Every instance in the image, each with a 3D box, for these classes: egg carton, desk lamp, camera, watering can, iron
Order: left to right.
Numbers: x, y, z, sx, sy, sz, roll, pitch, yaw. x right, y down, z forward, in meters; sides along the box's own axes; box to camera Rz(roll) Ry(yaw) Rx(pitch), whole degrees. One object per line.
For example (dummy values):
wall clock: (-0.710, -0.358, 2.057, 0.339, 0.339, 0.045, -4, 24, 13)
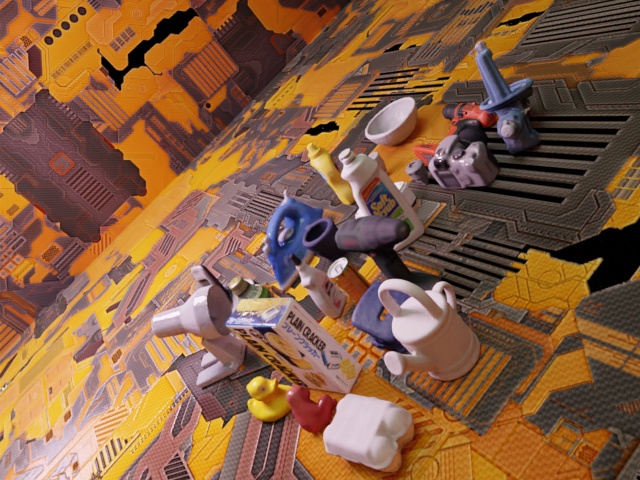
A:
desk lamp: (-0.266, 0.219, 1.318, 0.203, 0.214, 0.118, -30, 30, 22)
iron: (-0.087, -0.006, 1.485, 0.118, 0.142, 0.258, -17, 37, 40)
egg carton: (0.076, 0.304, 0.906, 0.149, 0.069, 0.107, -7, 44, 48)
watering can: (0.162, 0.135, 0.900, 0.100, 0.194, 0.173, -22, 34, 33)
camera: (0.323, -0.193, 1.262, 0.142, 0.101, 0.137, 4, 52, 54)

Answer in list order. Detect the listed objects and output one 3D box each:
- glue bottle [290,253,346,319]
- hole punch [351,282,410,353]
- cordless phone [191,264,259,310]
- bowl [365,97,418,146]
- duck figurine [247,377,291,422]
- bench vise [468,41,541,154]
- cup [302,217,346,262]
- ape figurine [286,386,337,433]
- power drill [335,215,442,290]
glue bottle: (-0.009, 0.088, 1.213, 0.037, 0.173, 0.078, -23, 33, 33)
hole punch: (0.128, 0.138, 1.052, 0.100, 0.091, 0.109, 0, 49, 53)
cordless phone: (-0.231, 0.125, 1.437, 0.147, 0.185, 0.094, -20, 35, 37)
bowl: (0.214, -0.320, 1.614, 0.167, 0.075, 0.167, -31, 29, 20)
duck figurine: (-0.108, 0.305, 1.127, 0.104, 0.086, 0.077, -28, 31, 26)
bench vise: (0.394, -0.306, 1.201, 0.121, 0.220, 0.207, -33, 29, 18)
cup: (0.013, 0.005, 1.389, 0.092, 0.095, 0.117, -47, 28, -9)
ape figurine: (-0.023, 0.295, 1.025, 0.077, 0.092, 0.076, -5, 45, 49)
power drill: (0.133, 0.030, 1.072, 0.076, 0.209, 0.228, -52, 29, -18)
